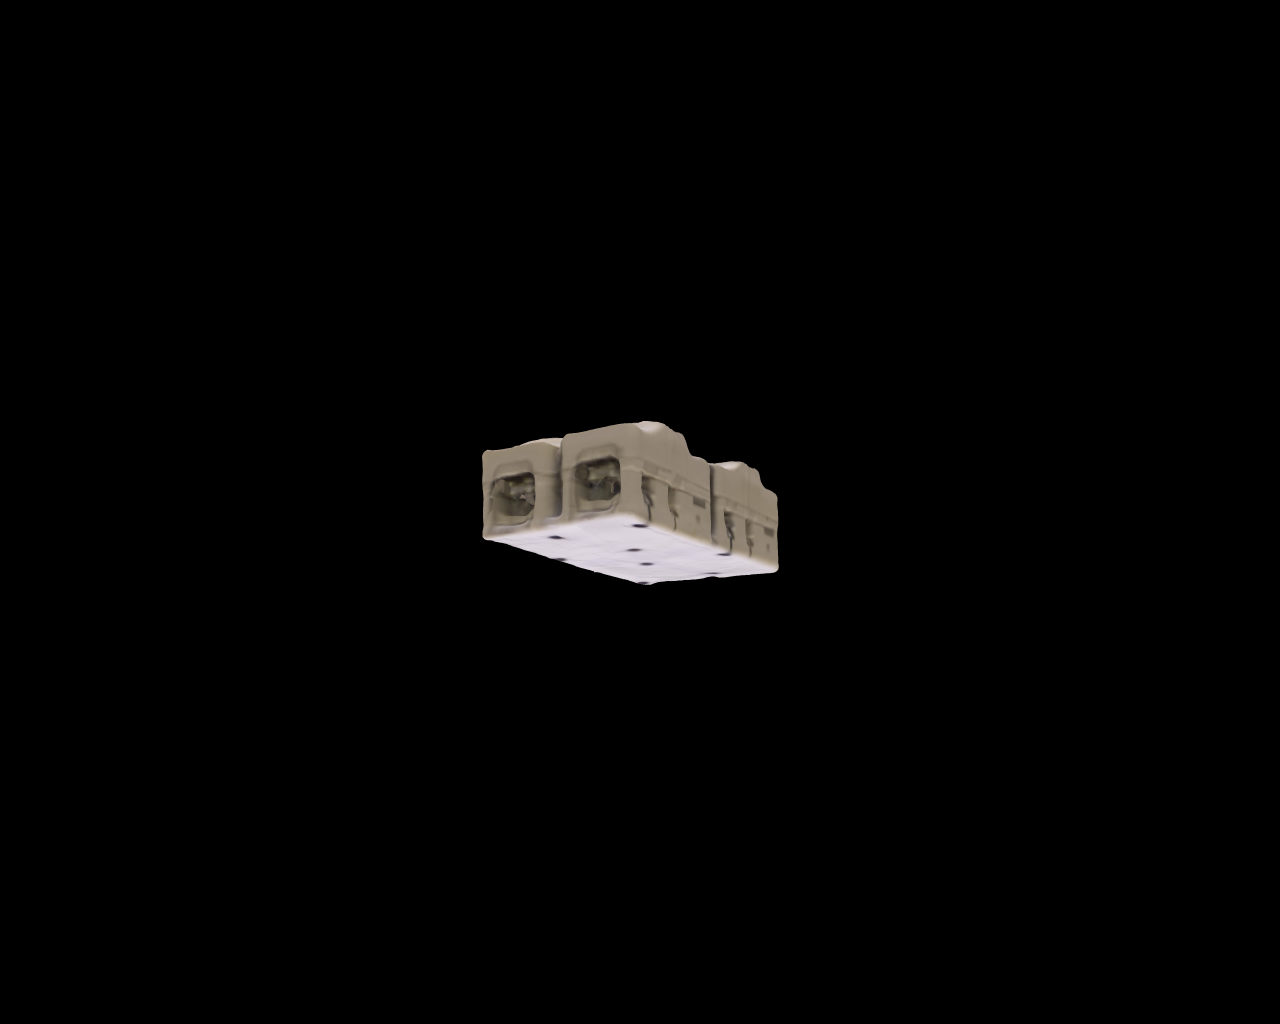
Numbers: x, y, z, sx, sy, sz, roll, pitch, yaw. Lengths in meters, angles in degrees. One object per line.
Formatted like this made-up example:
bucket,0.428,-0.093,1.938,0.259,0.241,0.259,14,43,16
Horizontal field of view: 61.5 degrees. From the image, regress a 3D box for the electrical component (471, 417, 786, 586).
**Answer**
electrical component,0.001,-0.003,0.650,0.105,0.060,0.186,-8,-16,31
